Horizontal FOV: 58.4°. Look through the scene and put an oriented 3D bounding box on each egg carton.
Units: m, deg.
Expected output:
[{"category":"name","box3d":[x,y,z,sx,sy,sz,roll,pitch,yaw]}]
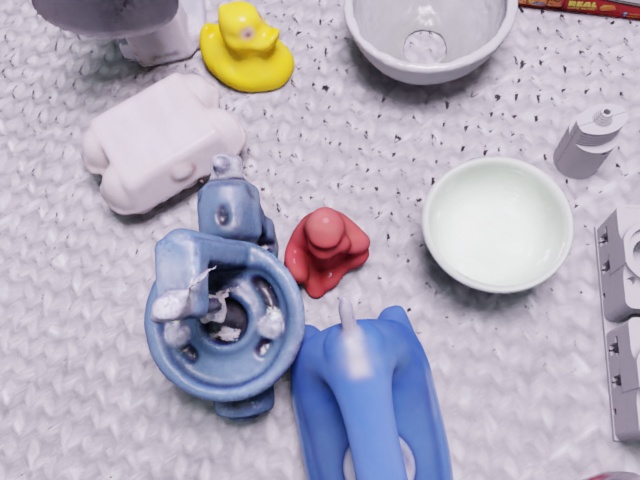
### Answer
[{"category":"egg carton","box3d":[-0.152,-0.092,0.558,0.150,0.069,0.107,-33,69,-8]}]

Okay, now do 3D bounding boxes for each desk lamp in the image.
[{"category":"desk lamp","box3d":[-0.189,-0.264,0.551,0.118,0.214,0.203,-10,68,2]}]

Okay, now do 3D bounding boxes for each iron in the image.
[{"category":"iron","box3d":[0.044,0.167,0.400,0.118,0.141,0.258,-13,68,0]}]

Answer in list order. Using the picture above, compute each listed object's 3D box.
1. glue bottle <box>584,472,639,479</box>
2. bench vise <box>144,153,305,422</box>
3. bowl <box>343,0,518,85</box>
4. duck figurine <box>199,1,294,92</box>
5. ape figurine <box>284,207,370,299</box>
[{"category":"glue bottle","box3d":[0.193,0.177,0.365,0.078,0.173,0.037,-27,68,-5]},{"category":"bench vise","box3d":[-0.087,0.022,0.426,0.121,0.220,0.207,-22,68,-3]},{"category":"bowl","box3d":[0.108,-0.218,0.580,0.167,0.075,0.167,-2,69,5]},{"category":"duck figurine","box3d":[-0.081,-0.208,0.588,0.104,0.086,0.077,23,72,13]},{"category":"ape figurine","box3d":[0.005,0.002,0.495,0.077,0.092,0.076,-2,68,5]}]
